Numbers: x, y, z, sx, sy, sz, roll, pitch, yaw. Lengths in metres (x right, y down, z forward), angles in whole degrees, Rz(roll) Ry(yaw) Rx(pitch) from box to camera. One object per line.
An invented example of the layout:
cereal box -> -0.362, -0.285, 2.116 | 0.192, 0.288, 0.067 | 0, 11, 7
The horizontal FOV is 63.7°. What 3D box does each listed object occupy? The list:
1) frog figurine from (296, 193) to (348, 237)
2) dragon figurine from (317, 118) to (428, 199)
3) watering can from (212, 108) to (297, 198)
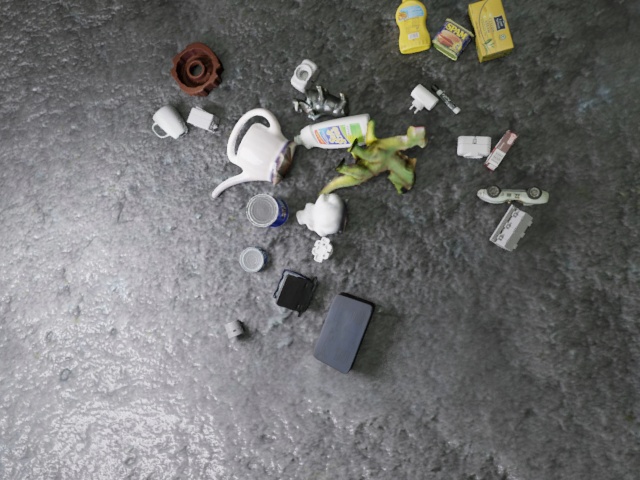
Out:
frog figurine -> 0.005, -0.082, 1.627 | 0.159, 0.125, 0.135 | 6, 110, -1
dragon figurine -> 0.181, -0.214, 1.585 | 0.242, 0.125, 0.402 | 30, 129, -9
watering can -> -0.212, -0.252, 1.684 | 0.225, 0.105, 0.343 | 29, 107, 10
